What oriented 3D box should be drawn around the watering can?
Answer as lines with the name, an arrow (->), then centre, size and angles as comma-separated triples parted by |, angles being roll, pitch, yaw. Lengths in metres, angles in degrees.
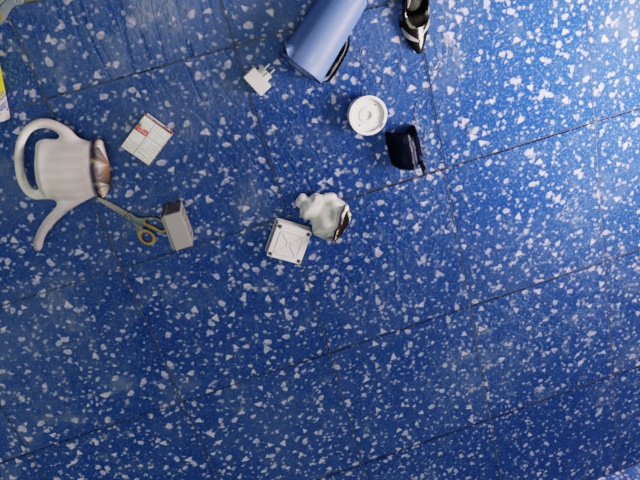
watering can -> -0.661, -0.141, 1.337 | 0.224, 0.105, 0.343 | -2, 107, -11

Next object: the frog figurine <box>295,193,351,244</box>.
frog figurine -> 0.005, -0.076, 1.506 | 0.160, 0.124, 0.135 | 24, 117, 19
